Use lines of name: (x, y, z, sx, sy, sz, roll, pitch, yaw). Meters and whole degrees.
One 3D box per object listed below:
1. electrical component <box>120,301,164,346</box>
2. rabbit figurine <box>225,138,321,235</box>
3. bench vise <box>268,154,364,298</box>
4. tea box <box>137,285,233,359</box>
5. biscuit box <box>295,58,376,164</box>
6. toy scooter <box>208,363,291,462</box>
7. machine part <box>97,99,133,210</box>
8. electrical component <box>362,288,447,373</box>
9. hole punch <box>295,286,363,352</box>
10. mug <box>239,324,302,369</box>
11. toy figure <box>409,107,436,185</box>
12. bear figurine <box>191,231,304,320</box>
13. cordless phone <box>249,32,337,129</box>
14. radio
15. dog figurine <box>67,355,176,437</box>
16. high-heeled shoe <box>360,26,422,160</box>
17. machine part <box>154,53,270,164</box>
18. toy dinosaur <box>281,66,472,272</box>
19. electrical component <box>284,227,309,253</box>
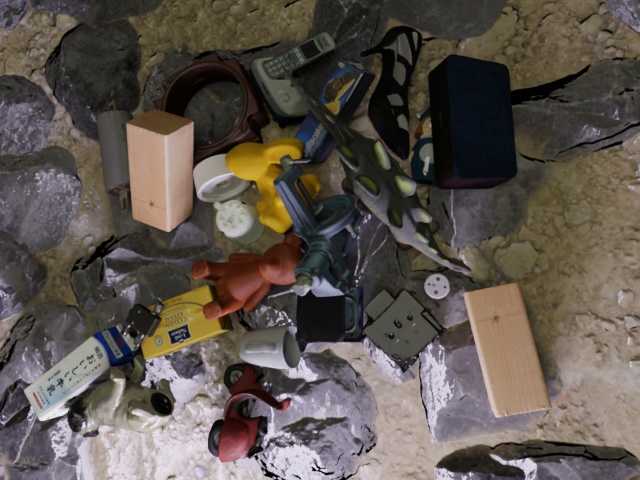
electrical component: (-0.340, 0.152, 1.029, 0.063, 0.021, 0.094, 32, 91, 17)
rabbit figurine: (-0.091, -0.118, 0.995, 0.173, 0.122, 0.162, 40, 108, -14)
bench vise: (-0.016, -0.026, 0.910, 0.129, 0.240, 0.223, 0, 37, 47)
tea box: (-0.269, 0.161, 1.059, 0.170, 0.068, 0.098, -22, 77, 7)
biscuit box: (0.021, -0.240, 1.020, 0.059, 0.063, 0.202, 40, 116, 16)
toy scooter: (-0.128, 0.328, 1.001, 0.135, 0.075, 0.184, 10, 79, 13)
machine part: (-0.425, -0.183, 1.139, 0.079, 0.079, 0.243, -12, 79, 10)
electrical component: (0.144, 0.154, 0.975, 0.134, 0.058, 0.115, 44, 90, 14)
hole punch: (0.020, 0.137, 0.999, 0.116, 0.092, 0.142, -6, 80, 37)
mug: (-0.102, 0.202, 1.001, 0.107, 0.109, 0.080, -8, 85, 26)
toy figure: (0.208, -0.182, 1.014, 0.064, 0.058, 0.154, 12, 81, -25)
bear figurine: (-0.119, 0.064, 0.995, 0.196, 0.132, 0.120, -23, 79, 29)
cordless phone: (-0.034, -0.322, 1.074, 0.184, 0.088, 0.146, -29, 77, 2)
radio: (0.275, -0.208, 0.970, 0.131, 0.073, 0.229, 1, 82, -16)
dog figurine: (-0.390, 0.346, 1.053, 0.190, 0.121, 0.172, -46, 72, 17)
high-heeled shoe: (0.167, -0.289, 1.046, 0.145, 0.086, 0.248, -21, 96, -22)
machine part: (-0.222, -0.262, 1.103, 0.201, 0.087, 0.201, -27, 77, 9)
toy dinosaur: (0.096, -0.113, 0.942, 0.105, 0.198, 0.471, -44, 83, 0)
electrical component: (-0.002, -0.003, 1.035, 0.119, 0.047, 0.075, 35, 90, 14)
